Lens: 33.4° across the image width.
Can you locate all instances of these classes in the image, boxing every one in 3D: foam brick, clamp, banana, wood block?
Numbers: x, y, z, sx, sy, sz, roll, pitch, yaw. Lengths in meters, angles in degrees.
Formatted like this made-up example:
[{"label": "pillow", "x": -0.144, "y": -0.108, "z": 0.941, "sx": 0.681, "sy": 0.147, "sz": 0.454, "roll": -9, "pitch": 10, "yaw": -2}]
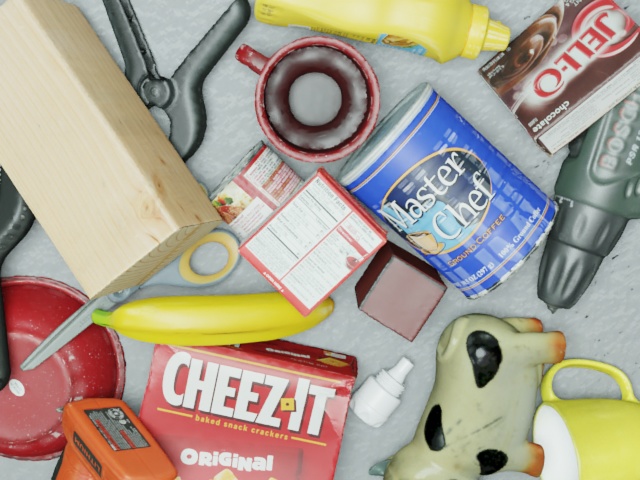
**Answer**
[{"label": "foam brick", "x": 0.063, "y": 0.039, "z": 0.850, "sx": 0.053, "sy": 0.078, "sz": 0.051, "roll": 32, "pitch": 98, "yaw": -4}, {"label": "clamp", "x": -0.271, "y": 0.007, "z": 0.835, "sx": 0.165, "sy": 0.036, "sz": 0.210, "roll": 27, "pitch": 87, "yaw": 19}, {"label": "banana", "x": -0.074, "y": 0.057, "z": 0.829, "sx": 0.197, "sy": 0.070, "sz": 0.037, "roll": 0, "pitch": 107, "yaw": -18}, {"label": "clamp", "x": -0.114, "y": -0.121, "z": 0.836, "sx": 0.120, "sy": 0.039, "sz": 0.171, "roll": 5, "pitch": 103, "yaw": 17}, {"label": "wood block", "x": -0.176, "y": -0.071, "z": 0.792, "sx": 0.091, "sy": 0.090, "sz": 0.206, "roll": -37, "pitch": 85, "yaw": 16}]

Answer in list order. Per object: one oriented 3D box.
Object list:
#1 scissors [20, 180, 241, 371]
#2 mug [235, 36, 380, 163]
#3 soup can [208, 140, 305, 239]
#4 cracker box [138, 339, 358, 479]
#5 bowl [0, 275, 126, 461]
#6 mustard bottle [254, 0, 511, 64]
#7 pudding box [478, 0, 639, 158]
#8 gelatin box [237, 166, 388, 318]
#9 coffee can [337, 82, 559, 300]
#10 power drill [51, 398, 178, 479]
[{"label": "scissors", "x": -0.140, "y": 0.044, "z": 0.852, "sx": 0.096, "sy": 0.016, "sz": 0.201, "roll": 37, "pitch": 81, "yaw": -15}, {"label": "mug", "x": -0.013, "y": -0.115, "z": 0.820, "sx": 0.117, "sy": 0.081, "sz": 0.093, "roll": 29, "pitch": 98, "yaw": -6}, {"label": "soup can", "x": -0.032, "y": -0.020, "z": 0.843, "sx": 0.102, "sy": 0.068, "sz": 0.068, "roll": 42, "pitch": 96, "yaw": -8}, {"label": "cracker box", "x": -0.071, "y": 0.187, "z": 0.873, "sx": 0.164, "sy": 0.072, "sz": 0.214, "roll": 12, "pitch": 99, "yaw": -1}, {"label": "bowl", "x": -0.242, "y": 0.113, "z": 0.868, "sx": 0.162, "sy": 0.055, "sz": 0.162, "roll": 0, "pitch": 100, "yaw": -1}, {"label": "mustard bottle", "x": 0.049, "y": -0.172, "z": 0.804, "sx": 0.191, "sy": 0.096, "sz": 0.058, "roll": 13, "pitch": 97, "yaw": -3}, {"label": "pudding box", "x": 0.190, "y": -0.132, "z": 0.813, "sx": 0.114, "sy": 0.090, "sz": 0.039, "roll": -42, "pitch": 139, "yaw": 14}, {"label": "gelatin box", "x": -0.005, "y": 0.001, "z": 0.796, "sx": 0.089, "sy": 0.030, "sz": 0.073, "roll": -44, "pitch": 98, "yaw": 11}, {"label": "coffee can", "x": 0.098, "y": -0.037, "z": 0.824, "sx": 0.140, "sy": 0.103, "sz": 0.103, "roll": 42, "pitch": 96, "yaw": -7}, {"label": "power drill", "x": -0.178, "y": 0.232, "z": 0.826, "sx": 0.185, "sy": 0.057, "sz": 0.188, "roll": 41, "pitch": 115, "yaw": 35}]
